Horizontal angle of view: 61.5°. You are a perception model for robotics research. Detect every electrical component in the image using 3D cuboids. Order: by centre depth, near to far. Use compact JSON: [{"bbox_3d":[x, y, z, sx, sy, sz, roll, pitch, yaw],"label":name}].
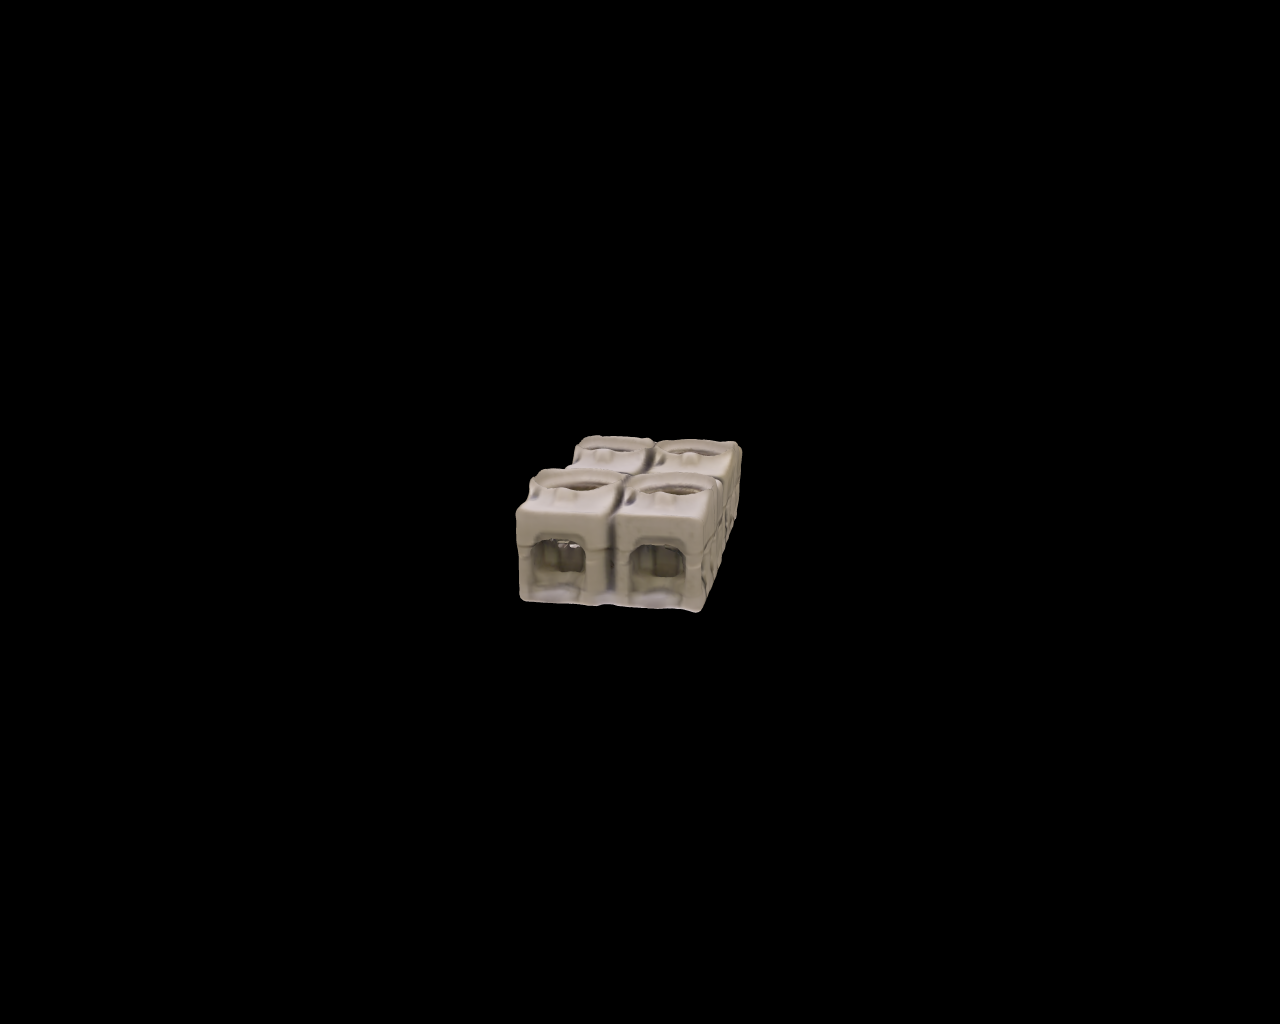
[{"bbox_3d":[0.001,-0.003,0.650,0.105,0.060,0.186,3,16,11],"label":"electrical component"}]
